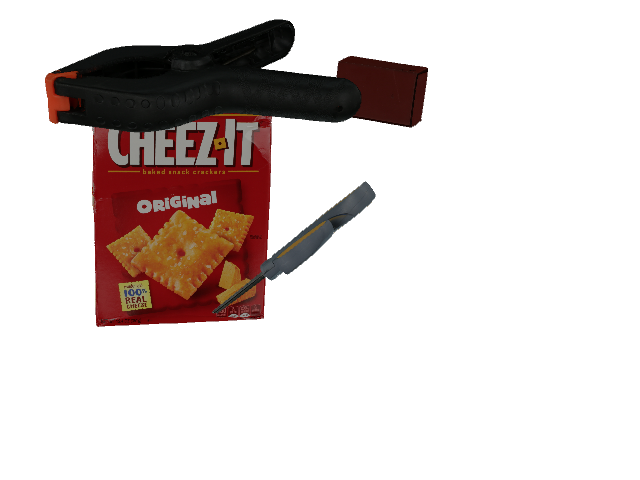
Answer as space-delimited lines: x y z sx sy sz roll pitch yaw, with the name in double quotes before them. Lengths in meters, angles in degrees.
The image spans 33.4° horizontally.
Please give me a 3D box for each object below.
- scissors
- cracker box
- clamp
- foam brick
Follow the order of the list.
"scissors" -0.037 0.023 0.796 0.202 0.016 0.096 -39 4 31
"cracker box" -0.131 -0.029 1.006 0.164 0.214 0.072 -1 20 -12
"clamp" -0.072 -0.097 0.620 0.171 0.039 0.120 -3 26 -13
"foam brick" 0.056 -0.139 0.997 0.078 0.051 0.053 12 18 14
